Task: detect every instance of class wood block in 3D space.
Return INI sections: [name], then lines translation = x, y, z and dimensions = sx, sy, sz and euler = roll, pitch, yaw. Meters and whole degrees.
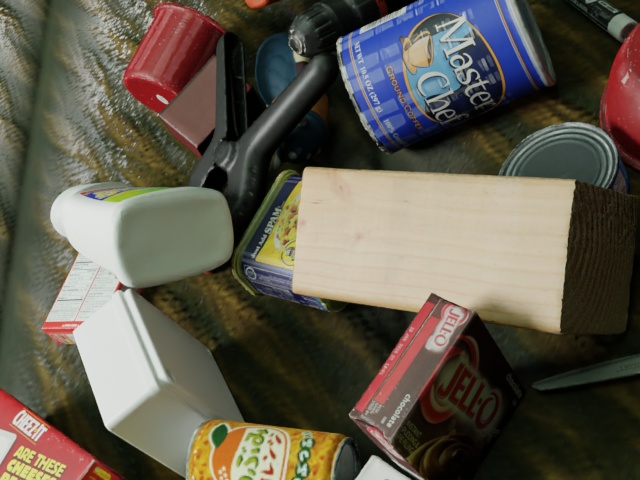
[wood block]
translation = 0.090, 0.005, 0.701
dimensions = 0.207, 0.090, 0.090
euler = 6, 90, 40

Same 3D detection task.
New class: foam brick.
[foam brick]
translation = -0.098, -0.117, 0.973
dimensions = 0.051, 0.053, 0.078
euler = 39, 83, 17

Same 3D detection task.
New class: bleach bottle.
[bleach bottle]
translation = -0.170, -0.015, 0.886
dimensions = 0.102, 0.068, 0.251
euler = -13, 12, -31

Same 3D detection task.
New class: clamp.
[clamp]
translation = -0.072, -0.076, 0.893
dimensions = 0.165, 0.036, 0.210
euler = 36, 104, 52

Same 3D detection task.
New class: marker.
[marker]
translation = 0.211, -0.191, 0.849
dimensions = 0.020, 0.020, 0.121
euler = -37, 43, 4

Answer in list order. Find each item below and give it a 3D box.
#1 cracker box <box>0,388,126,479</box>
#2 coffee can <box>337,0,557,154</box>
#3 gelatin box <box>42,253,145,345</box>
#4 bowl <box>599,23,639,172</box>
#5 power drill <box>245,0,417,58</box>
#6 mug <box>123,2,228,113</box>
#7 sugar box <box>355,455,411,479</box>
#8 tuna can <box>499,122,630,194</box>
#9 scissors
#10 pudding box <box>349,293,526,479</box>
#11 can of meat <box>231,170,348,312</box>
[cracker box]
translation = -0.256, 0.235, 0.799
dimensions = 0.164, 0.072, 0.213
euler = 21, 69, 43
[coffee can]
translation = 0.098, -0.140, 0.827
dimensions = 0.140, 0.102, 0.103
euler = -22, 46, 19
[gelatin box]
translation = -0.192, 0.048, 0.934
dimensions = 0.073, 0.030, 0.089
euler = -3, 52, 34
[bowl]
translation = 0.263, -0.119, 0.729
dimensions = 0.162, 0.055, 0.162
euler = -20, 47, 22
[power drill]
translation = 0.007, -0.226, 0.962
dimensions = 0.184, 0.057, 0.188
euler = -31, 38, -26
[mug]
translation = -0.143, -0.168, 1.039
dimensions = 0.117, 0.093, 0.081
euler = -8, 53, 62
[sugar box]
translation = 0.070, 0.205, 0.610
dimensions = 0.176, 0.048, 0.093
euler = 26, 74, 44
[tuna can]
translation = 0.170, -0.039, 0.744
dimensions = 0.086, 0.033, 0.086
euler = -19, 47, 22
[scissors]
translation = 0.229, 0.079, 0.621
dimensions = 0.202, 0.016, 0.096
euler = -28, 44, 14
[pudding box]
translation = 0.074, 0.098, 0.643
dimensions = 0.039, 0.113, 0.090
euler = 27, 74, 36
[can of meat]
translation = -0.005, 0.001, 0.821
dimensions = 0.084, 0.057, 0.102
euler = 12, 64, 39
